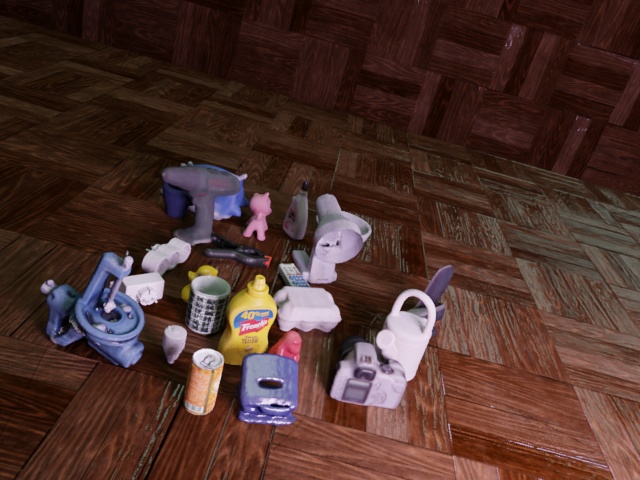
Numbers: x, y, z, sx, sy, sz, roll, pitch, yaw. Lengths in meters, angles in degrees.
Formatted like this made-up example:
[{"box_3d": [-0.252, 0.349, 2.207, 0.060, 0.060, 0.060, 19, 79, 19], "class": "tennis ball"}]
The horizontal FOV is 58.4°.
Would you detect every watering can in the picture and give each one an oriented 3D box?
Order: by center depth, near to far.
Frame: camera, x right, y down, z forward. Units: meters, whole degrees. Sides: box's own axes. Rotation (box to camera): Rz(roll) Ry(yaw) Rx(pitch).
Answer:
[{"box_3d": [0.178, 0.195, 1.192, 0.100, 0.194, 0.173, 22, 27, 11], "class": "watering can"}]

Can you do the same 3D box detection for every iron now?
[{"box_3d": [-0.332, -0.158, 1.651, 0.258, 0.141, 0.118, 17, 26, 2], "class": "iron"}]

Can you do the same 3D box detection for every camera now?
[{"box_3d": [0.094, 0.249, 1.143, 0.143, 0.101, 0.136, 12, 26, -9], "class": "camera"}]

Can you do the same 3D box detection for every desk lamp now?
[{"box_3d": [0.013, 0.005, 1.447, 0.118, 0.213, 0.202, 5, 28, -22], "class": "desk lamp"}]

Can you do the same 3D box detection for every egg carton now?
[{"box_3d": [-0.032, 0.156, 1.288, 0.151, 0.069, 0.107, 4, 28, -23], "class": "egg carton"}]

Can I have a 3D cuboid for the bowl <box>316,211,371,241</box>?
[{"box_3d": [0.062, -0.021, 1.683, 0.167, 0.075, 0.167, 13, 26, -6], "class": "bowl"}]

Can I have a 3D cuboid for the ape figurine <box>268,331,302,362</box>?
[{"box_3d": [-0.062, 0.219, 1.122, 0.076, 0.092, 0.078, 29, 29, 25], "class": "ape figurine"}]

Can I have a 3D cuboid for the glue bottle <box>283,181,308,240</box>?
[{"box_3d": [-0.060, -0.091, 1.638, 0.037, 0.173, 0.078, -7, 34, -39], "class": "glue bottle"}]

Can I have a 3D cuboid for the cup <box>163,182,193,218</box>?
[{"box_3d": [-0.381, -0.103, 1.568, 0.117, 0.095, 0.092, 35, 31, 33], "class": "cup"}]

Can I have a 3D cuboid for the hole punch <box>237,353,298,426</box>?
[{"box_3d": [-0.090, 0.265, 1.018, 0.109, 0.091, 0.101, 9, 27, -15], "class": "hole punch"}]

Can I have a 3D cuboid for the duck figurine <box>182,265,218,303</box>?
[{"box_3d": [-0.247, 0.098, 1.261, 0.105, 0.086, 0.077, 11, 27, -11], "class": "duck figurine"}]

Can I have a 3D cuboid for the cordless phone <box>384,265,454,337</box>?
[{"box_3d": [0.240, 0.141, 1.343, 0.093, 0.185, 0.148, 34, 31, 32], "class": "cordless phone"}]

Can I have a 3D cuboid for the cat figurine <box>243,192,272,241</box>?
[{"box_3d": [-0.171, -0.078, 1.614, 0.067, 0.118, 0.127, 12, 26, -8], "class": "cat figurine"}]

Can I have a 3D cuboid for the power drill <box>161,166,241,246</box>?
[{"box_3d": [-0.311, -0.094, 1.460, 0.075, 0.208, 0.230, 35, 32, 33], "class": "power drill"}]

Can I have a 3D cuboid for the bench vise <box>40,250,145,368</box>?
[{"box_3d": [-0.401, 0.107, 1.001, 0.207, 0.220, 0.121, 14, 26, -5], "class": "bench vise"}]
